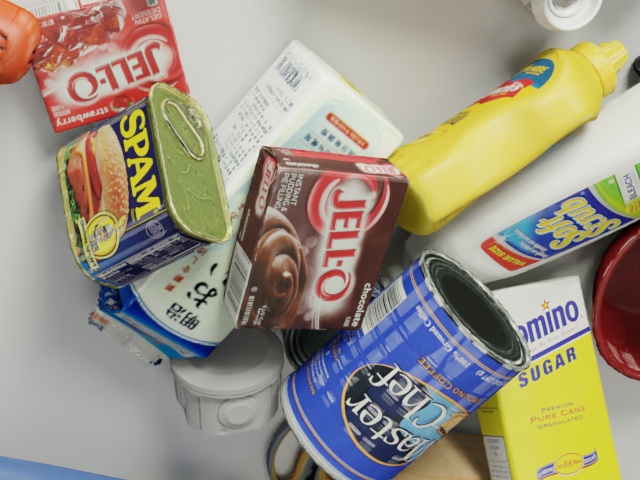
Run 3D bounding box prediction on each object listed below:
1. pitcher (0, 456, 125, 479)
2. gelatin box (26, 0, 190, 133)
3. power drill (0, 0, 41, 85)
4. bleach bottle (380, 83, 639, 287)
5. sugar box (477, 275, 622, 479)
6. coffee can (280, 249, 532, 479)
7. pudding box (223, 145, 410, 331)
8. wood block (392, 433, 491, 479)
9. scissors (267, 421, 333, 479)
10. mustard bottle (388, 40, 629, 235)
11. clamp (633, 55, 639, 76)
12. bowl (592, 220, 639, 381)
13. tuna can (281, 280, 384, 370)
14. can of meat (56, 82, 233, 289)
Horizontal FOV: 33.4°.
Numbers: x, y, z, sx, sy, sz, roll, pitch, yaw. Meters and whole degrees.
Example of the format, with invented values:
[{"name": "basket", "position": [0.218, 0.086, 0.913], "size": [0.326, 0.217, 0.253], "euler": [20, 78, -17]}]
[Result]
[{"name": "pitcher", "position": [-0.151, 0.232, 0.771], "size": [0.242, 0.149, 0.145], "euler": [15, 107, -27]}, {"name": "gelatin box", "position": [-0.131, -0.114, 0.655], "size": [0.089, 0.030, 0.073], "euler": [-17, 121, -8]}, {"name": "power drill", "position": [-0.273, -0.082, 0.606], "size": [0.184, 0.057, 0.188], "euler": [23, 112, -12]}, {"name": "bleach bottle", "position": [0.161, -0.021, 0.774], "size": [0.251, 0.068, 0.102], "euler": [-31, 142, 8]}, {"name": "sugar box", "position": [0.167, 0.121, 0.807], "size": [0.093, 0.048, 0.176], "euler": [-10, 88, -22]}, {"name": "coffee can", "position": [0.057, 0.089, 0.724], "size": [0.102, 0.103, 0.140], "euler": [34, 113, -29]}, {"name": "pudding box", "position": [-0.004, 0.001, 0.661], "size": [0.089, 0.039, 0.114], "euler": [4, 119, -27]}, {"name": "wood block", "position": [0.120, 0.217, 0.865], "size": [0.205, 0.090, 0.091], "euler": [8, 114, -26]}, {"name": "scissors", "position": [-0.015, 0.227, 0.881], "size": [0.096, 0.016, 0.202], "euler": [2, 116, -18]}, {"name": "mustard bottle", "position": [0.128, -0.077, 0.714], "size": [0.191, 0.096, 0.058], "euler": [-33, 99, -10]}, {"name": "clamp", "position": [0.308, -0.156, 0.766], "size": [0.171, 0.039, 0.120], "euler": [10, 130, -23]}, {"name": "bowl", "position": [0.276, 0.031, 0.844], "size": [0.162, 0.055, 0.162], "euler": [-7, 118, -14]}, {"name": "tuna can", "position": [0.014, 0.063, 0.786], "size": [0.086, 0.034, 0.086], "euler": [-5, 124, -8]}, {"name": "can of meat", "position": [-0.108, -0.030, 0.648], "size": [0.084, 0.102, 0.057], "euler": [-25, 155, 26]}]
